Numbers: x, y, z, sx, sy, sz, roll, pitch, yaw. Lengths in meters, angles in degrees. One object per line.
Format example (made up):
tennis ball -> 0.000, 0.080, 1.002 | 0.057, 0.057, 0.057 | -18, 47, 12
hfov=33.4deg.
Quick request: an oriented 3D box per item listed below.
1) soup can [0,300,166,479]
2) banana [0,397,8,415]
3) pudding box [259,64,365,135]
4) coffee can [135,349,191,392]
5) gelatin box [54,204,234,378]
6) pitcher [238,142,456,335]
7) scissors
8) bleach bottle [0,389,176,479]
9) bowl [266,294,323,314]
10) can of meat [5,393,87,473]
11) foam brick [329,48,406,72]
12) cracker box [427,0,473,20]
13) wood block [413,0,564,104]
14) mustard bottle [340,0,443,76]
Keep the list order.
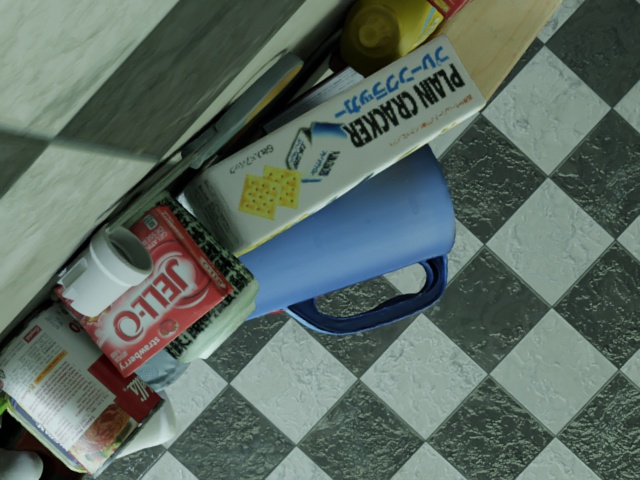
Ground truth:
soup can -> -0.161, 0.097, 0.701 | 0.068, 0.102, 0.068 | -47, -179, 1
banana -> -0.220, 0.112, 0.625 | 0.069, 0.037, 0.198 | -62, -173, -16
pudding box -> 0.008, -0.129, 0.983 | 0.114, 0.039, 0.090 | -33, -175, 22
coffee can -> -0.169, 0.091, 1.038 | 0.103, 0.103, 0.140 | -47, -178, -4
gelatin box -> -0.111, 0.032, 0.678 | 0.089, 0.073, 0.030 | -38, -178, 11
pitcher -> -0.006, 0.001, 0.956 | 0.242, 0.149, 0.145 | -21, 136, -13
scissors -> -0.080, -0.054, 0.698 | 0.201, 0.016, 0.096 | -48, -178, -30
bleach bottle -> -0.266, 0.210, 1.044 | 0.103, 0.068, 0.250 | -19, 179, 43
bowl -> -0.053, 0.015, 1.046 | 0.162, 0.162, 0.055 | -48, 159, -30
can of meat -> -0.205, 0.135, 0.888 | 0.057, 0.102, 0.084 | -47, 179, -39
foam brick -> 0.046, -0.178, 1.055 | 0.051, 0.053, 0.078 | -47, -179, -3
cracker box -> 0.156, -0.274, 0.799 | 0.214, 0.072, 0.164 | -46, -179, 23
wood block -> 0.171, -0.247, 0.998 | 0.206, 0.090, 0.091 | -54, -150, 23
mustard bottle -> 0.061, -0.183, 0.889 | 0.096, 0.058, 0.191 | -46, -178, 23
